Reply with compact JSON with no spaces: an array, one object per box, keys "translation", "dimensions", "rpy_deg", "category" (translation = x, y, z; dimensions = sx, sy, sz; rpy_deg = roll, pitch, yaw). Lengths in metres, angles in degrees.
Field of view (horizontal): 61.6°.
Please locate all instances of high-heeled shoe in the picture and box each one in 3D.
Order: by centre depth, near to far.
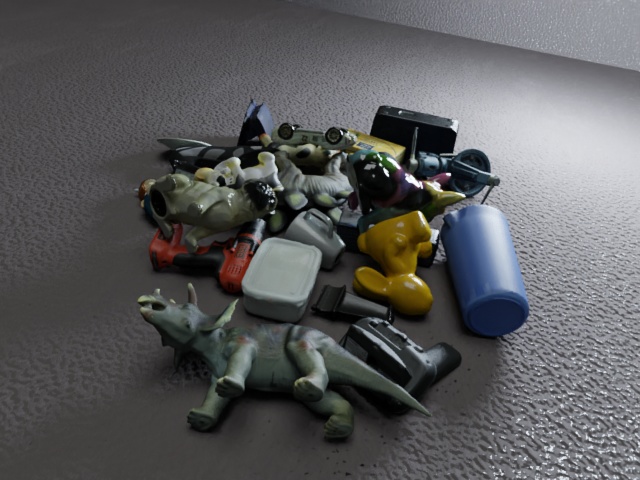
[{"translation":[-0.223,-0.195,1.266],"dimensions":[0.249,0.086,0.145],"rpy_deg":[-17,42,-23],"category":"high-heeled shoe"}]

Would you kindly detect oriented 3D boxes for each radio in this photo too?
[{"translation":[0.245,-0.269,1.422],"dimensions":[0.230,0.131,0.073],"rpy_deg":[13,37,8],"category":"radio"}]

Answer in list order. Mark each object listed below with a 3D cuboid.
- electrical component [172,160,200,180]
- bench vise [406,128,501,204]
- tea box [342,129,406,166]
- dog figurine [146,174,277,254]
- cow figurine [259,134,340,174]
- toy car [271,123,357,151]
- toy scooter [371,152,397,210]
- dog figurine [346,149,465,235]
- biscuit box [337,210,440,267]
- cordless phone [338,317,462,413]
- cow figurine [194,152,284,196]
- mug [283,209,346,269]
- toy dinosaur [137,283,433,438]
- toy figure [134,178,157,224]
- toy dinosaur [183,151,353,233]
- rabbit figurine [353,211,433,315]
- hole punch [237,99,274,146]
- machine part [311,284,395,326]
[{"translation":[-0.267,-0.123,1.155],"dimensions":[0.119,0.074,0.047],"rpy_deg":[16,6,17],"category":"electrical component"},{"translation":[0.331,-0.166,1.286],"dimensions":[0.223,0.128,0.241],"rpy_deg":[15,12,-23],"category":"bench vise"},{"translation":[0.122,-0.220,1.385],"dimensions":[0.170,0.068,0.098],"rpy_deg":[23,37,19],"category":"tea box"},{"translation":[-0.193,-0.075,0.976],"dimensions":[0.172,0.121,0.190],"rpy_deg":[43,42,19],"category":"dog figurine"},{"translation":[-0.044,-0.215,1.330],"dimensions":[0.195,0.085,0.127],"rpy_deg":[-7,39,-14],"category":"cow figurine"},{"translation":[-0.013,-0.235,1.232],"dimensions":[0.202,0.056,0.073],"rpy_deg":[10,11,18],"category":"toy car"},{"translation":[0.127,-0.086,1.131],"dimensions":[0.075,0.183,0.135],"rpy_deg":[12,55,41],"category":"toy scooter"},{"translation":[0.164,-0.100,1.022],"dimensions":[0.219,0.191,0.109],"rpy_deg":[-13,44,-9],"category":"dog figurine"},{"translation":[0.135,-0.002,1.080],"dimensions":[0.203,0.062,0.059],"rpy_deg":[12,35,6],"category":"biscuit box"},{"translation":[0.130,0.172,0.836],"dimensions":[0.184,0.088,0.147],"rpy_deg":[-12,38,-44],"category":"cordless phone"},{"translation":[-0.160,-0.108,1.056],"dimensions":[0.167,0.068,0.098],"rpy_deg":[-12,60,-7],"category":"cow figurine"},{"translation":[-0.002,-0.003,1.026],"dimensions":[0.107,0.109,0.081],"rpy_deg":[34,36,12],"category":"mug"},{"translation":[-0.057,0.169,0.763],"dimensions":[0.405,0.131,0.192],"rpy_deg":[10,35,-7],"category":"toy dinosaur"},{"translation":[-0.343,-0.088,1.119],"dimensions":[0.064,0.058,0.155],"rpy_deg":[31,13,-42],"category":"toy figure"},{"translation":[-0.059,-0.101,1.152],"dimensions":[0.471,0.104,0.199],"rpy_deg":[-9,41,-14],"category":"toy dinosaur"},{"translation":[0.138,0.053,0.951],"dimensions":[0.162,0.121,0.173],"rpy_deg":[-14,71,-6],"category":"rabbit figurine"},{"translation":[-0.159,-0.290,1.398],"dimensions":[0.092,0.115,0.142],"rpy_deg":[16,35,-2],"category":"hole punch"},{"translation":[0.061,0.115,0.921],"dimensions":[0.139,0.039,0.084],"rpy_deg":[16,30,14],"category":"machine part"}]
